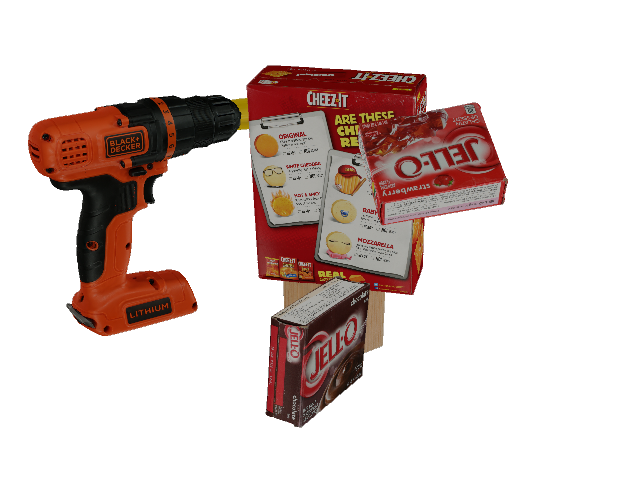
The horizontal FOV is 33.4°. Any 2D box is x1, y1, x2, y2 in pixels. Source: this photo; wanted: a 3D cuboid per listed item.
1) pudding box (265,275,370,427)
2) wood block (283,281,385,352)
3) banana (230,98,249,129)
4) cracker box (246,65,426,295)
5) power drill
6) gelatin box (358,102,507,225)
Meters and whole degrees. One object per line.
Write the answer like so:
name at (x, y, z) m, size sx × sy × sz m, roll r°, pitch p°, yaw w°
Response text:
pudding box at (-0.001, 0.089, 0.882) m, size 0.039 × 0.090 × 0.113 m, roll 14°, pitch 23°, yaw 24°
wood block at (0.016, 0.029, 1.232) m, size 0.090 × 0.206 × 0.090 m, roll -17°, pitch 31°, yaw -31°
banana at (-0.068, -0.139, 1.241) m, size 0.198 × 0.037 × 0.069 m, roll 8°, pitch 41°, yaw 17°
cracker box at (0.019, -0.060, 1.053) m, size 0.164 × 0.214 × 0.072 m, roll 6°, pitch 29°, yaw 14°
power drill at (-0.146, -0.025, 0.889) m, size 0.184 × 0.188 × 0.057 m, roll -14°, pitch 23°, yaw -32°
gelatin box at (0.076, -0.054, 0.735) m, size 0.089 × 0.073 × 0.030 m, roll -10°, pitch -36°, yaw -3°
